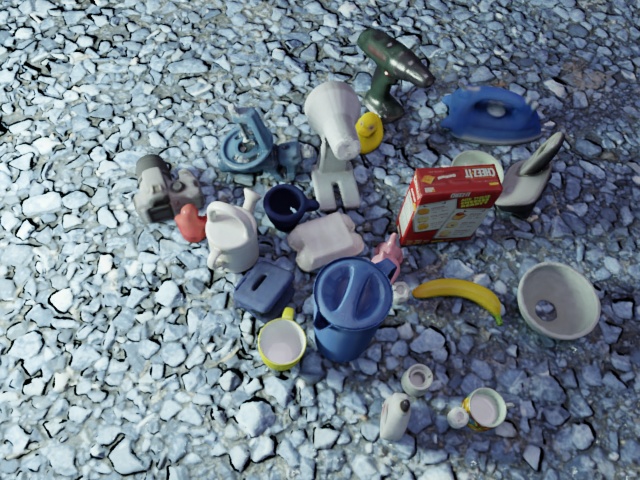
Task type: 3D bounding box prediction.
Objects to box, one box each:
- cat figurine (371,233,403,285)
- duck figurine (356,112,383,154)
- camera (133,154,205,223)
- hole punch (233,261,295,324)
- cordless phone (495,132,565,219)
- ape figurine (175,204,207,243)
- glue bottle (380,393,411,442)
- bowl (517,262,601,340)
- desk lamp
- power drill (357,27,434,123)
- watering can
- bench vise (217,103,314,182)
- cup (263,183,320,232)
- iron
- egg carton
[{"bbox_3d":[0.135,0.045,1.166,0.067,0.118,0.128,19,63,6],"label":"cat figurine"},{"bbox_3d":[0.113,-0.266,1.343,0.077,0.086,0.105,25,64,9],"label":"duck figurine"},{"bbox_3d":[-0.335,-0.125,1.228,0.143,0.101,0.136,-17,65,-13],"label":"camera"},{"bbox_3d":[-0.113,0.098,1.134,0.101,0.091,0.109,32,65,12],"label":"hole punch"},{"bbox_3d":[0.464,-0.146,1.252,0.094,0.185,0.148,26,64,9],"label":"cordless phone"},{"bbox_3d":[-0.266,-0.042,1.195,0.077,0.092,0.076,13,62,3],"label":"ape figurine"},{"bbox_3d":[0.136,0.302,1.001,0.037,0.173,0.078,7,62,0],"label":"glue bottle"},{"bbox_3d":[0.475,0.134,1.170,0.167,0.075,0.167,2,63,-3],"label":"bowl"},{"bbox_3d":[0.038,-0.201,1.232,0.118,0.213,0.203,-9,63,-8],"label":"desk lamp"},{"bbox_3d":[0.167,-0.376,1.335,0.076,0.208,0.229,-32,69,-19],"label":"power drill"},{"bbox_3d":[-0.173,-0.025,1.135,0.101,0.194,0.173,5,62,-1],"label":"watering can"},{"bbox_3d":[-0.122,-0.219,1.226,0.207,0.220,0.121,-13,64,-10],"label":"bench vise"},{"bbox_3d":[-0.061,-0.059,1.218,0.118,0.095,0.091,0,63,-4],"label":"cup"},{"bbox_3d":[0.423,-0.309,1.358,0.258,0.141,0.118,8,62,0],"label":"iron"},{"bbox_3d":[0.011,0.004,1.205,0.150,0.069,0.107,-20,66,-14],"label":"egg carton"}]
